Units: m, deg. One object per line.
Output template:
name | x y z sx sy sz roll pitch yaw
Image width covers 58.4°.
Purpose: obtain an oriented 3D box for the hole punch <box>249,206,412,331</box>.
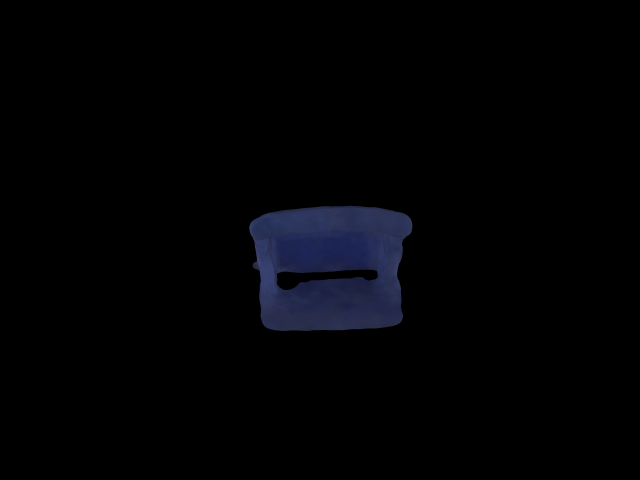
hole punch | 0.004 0.001 0.400 0.108 0.091 0.101 -2 31 -3
